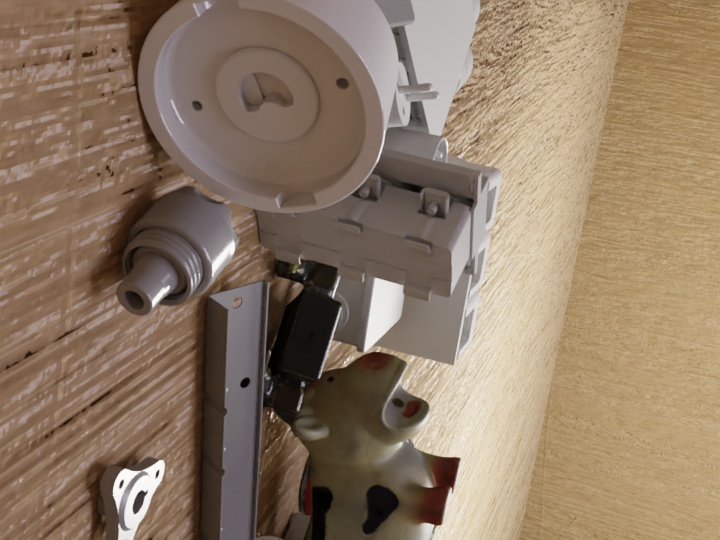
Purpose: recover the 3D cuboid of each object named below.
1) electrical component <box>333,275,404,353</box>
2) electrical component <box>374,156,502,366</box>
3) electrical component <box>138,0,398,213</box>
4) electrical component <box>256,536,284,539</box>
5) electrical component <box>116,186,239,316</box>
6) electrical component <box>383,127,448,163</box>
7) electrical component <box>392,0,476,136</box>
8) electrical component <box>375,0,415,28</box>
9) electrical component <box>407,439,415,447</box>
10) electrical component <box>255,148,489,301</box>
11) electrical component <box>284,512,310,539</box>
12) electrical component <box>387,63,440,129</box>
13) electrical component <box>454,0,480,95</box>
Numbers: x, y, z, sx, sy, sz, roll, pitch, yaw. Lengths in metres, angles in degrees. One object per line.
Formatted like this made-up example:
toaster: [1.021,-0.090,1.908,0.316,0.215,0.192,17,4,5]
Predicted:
electrical component: [0.000,0.000,0.756,0.100,0.048,0.099,-36,137,-66]
electrical component: [0.052,-0.013,0.851,0.062,0.089,0.150,-35,136,-67]
electrical component: [-0.035,-0.086,0.470,0.060,0.108,0.108,-69,163,-47]
electrical component: [-0.062,0.212,0.723,0.045,0.045,0.055,-58,155,-49]
electrical component: [-0.084,-0.005,0.474,0.062,0.043,0.043,-58,156,-47]
electrical component: [0.019,-0.071,0.711,0.079,0.077,0.043,13,90,-75]
electrical component: [0.023,-0.168,0.678,0.186,0.060,0.105,65,41,-65]
electrical component: [-0.017,-0.155,0.523,0.100,0.048,0.099,-40,117,-67]
electrical component: [0.025,0.188,0.929,0.100,0.048,0.099,36,38,-73]
electrical component: [0.006,-0.031,0.618,0.078,0.121,0.063,86,26,-47]
electrical component: [-0.031,0.233,0.817,0.096,0.061,0.061,86,23,-46]
electrical component: [0.006,-0.100,0.626,0.077,0.079,0.043,18,70,-74]
electrical component: [0.065,-0.200,0.812,0.073,0.052,0.138,-54,152,-56]
